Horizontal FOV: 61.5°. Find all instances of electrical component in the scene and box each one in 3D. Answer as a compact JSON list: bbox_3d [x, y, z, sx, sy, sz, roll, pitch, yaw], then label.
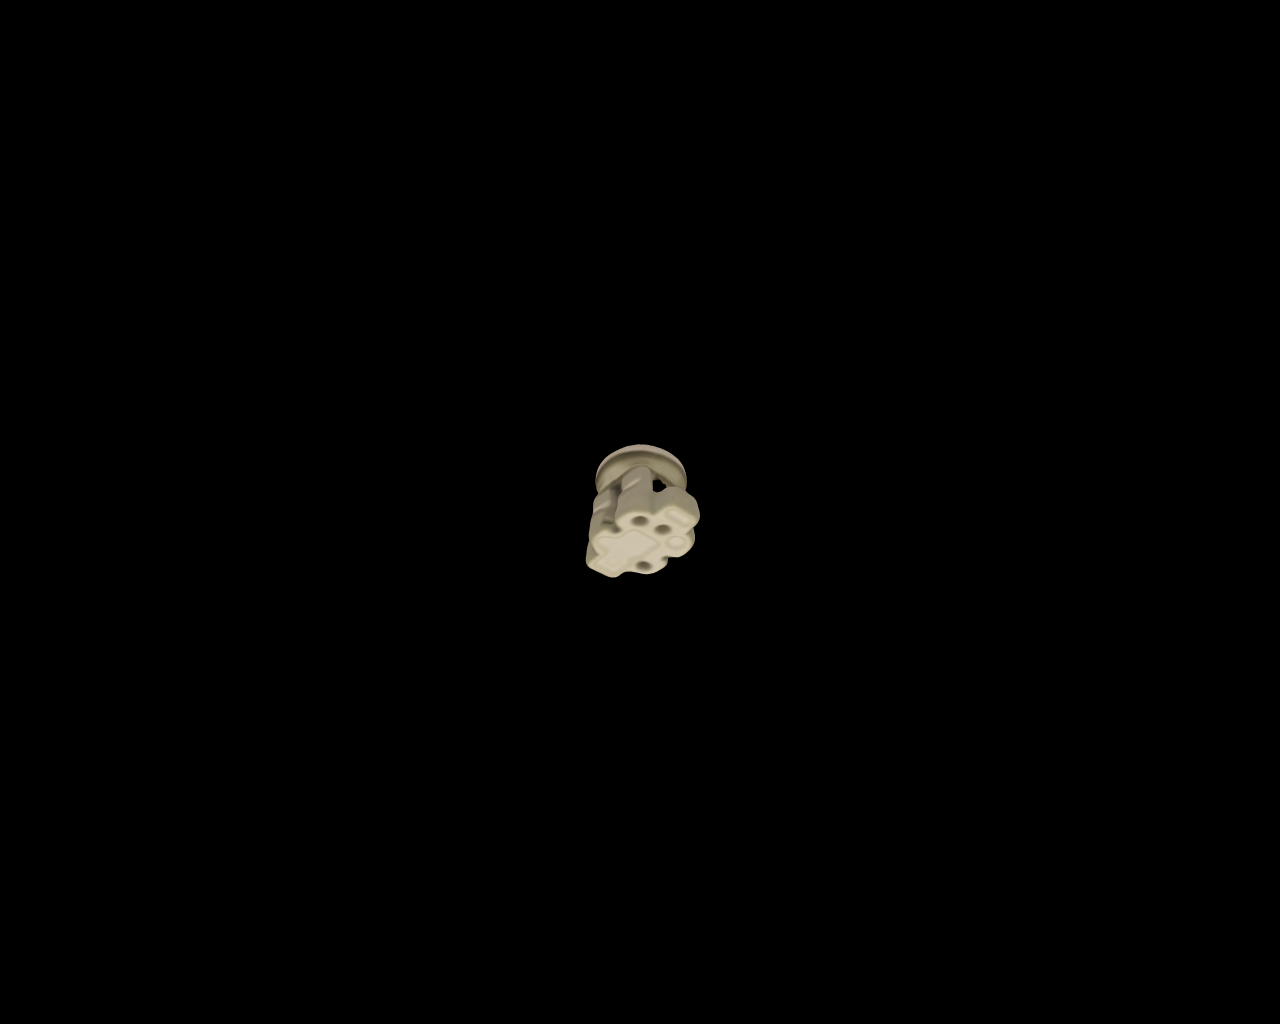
[{"bbox_3d":[0.001,-0.003,0.650,0.058,0.057,0.078,30,-49,-31],"label":"electrical component"}]
